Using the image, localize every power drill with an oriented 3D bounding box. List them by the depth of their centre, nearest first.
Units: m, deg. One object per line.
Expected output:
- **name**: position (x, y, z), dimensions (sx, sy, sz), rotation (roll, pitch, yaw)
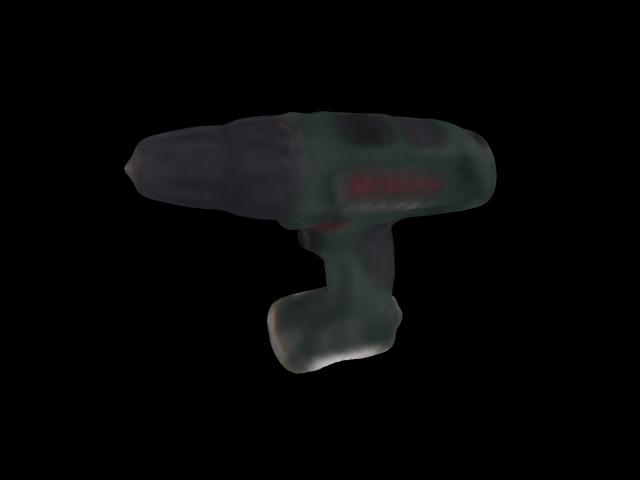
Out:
- **power drill**: position (0.004, 0.001, 0.400), dimensions (0.230, 0.208, 0.075), rotation (-13, 47, -12)
